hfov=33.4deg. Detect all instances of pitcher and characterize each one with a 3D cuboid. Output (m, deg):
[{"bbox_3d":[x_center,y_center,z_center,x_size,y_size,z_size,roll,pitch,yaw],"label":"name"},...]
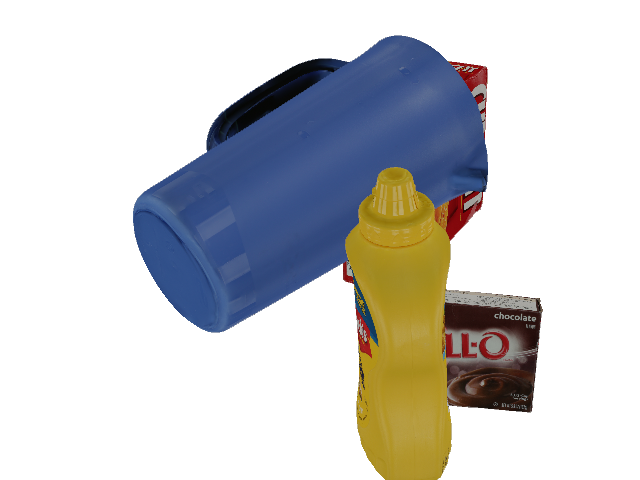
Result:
[{"bbox_3d":[-0.015,-0.045,0.767,0.242,0.145,0.149,-32,10,-26],"label":"pitcher"}]

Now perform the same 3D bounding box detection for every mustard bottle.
[{"bbox_3d":[0.046,0.043,0.616,0.058,0.192,0.096,-5,35,0],"label":"mustard bottle"}]

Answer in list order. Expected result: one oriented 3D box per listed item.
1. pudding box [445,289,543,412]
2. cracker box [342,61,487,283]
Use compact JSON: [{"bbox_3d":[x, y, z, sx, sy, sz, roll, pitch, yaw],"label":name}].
[{"bbox_3d":[0.120,0.088,0.868,0.113,0.090,0.039,3,20,6],"label":"pudding box"},{"bbox_3d":[0.097,-0.069,1.043,0.072,0.164,0.213,12,29,26],"label":"cracker box"}]
